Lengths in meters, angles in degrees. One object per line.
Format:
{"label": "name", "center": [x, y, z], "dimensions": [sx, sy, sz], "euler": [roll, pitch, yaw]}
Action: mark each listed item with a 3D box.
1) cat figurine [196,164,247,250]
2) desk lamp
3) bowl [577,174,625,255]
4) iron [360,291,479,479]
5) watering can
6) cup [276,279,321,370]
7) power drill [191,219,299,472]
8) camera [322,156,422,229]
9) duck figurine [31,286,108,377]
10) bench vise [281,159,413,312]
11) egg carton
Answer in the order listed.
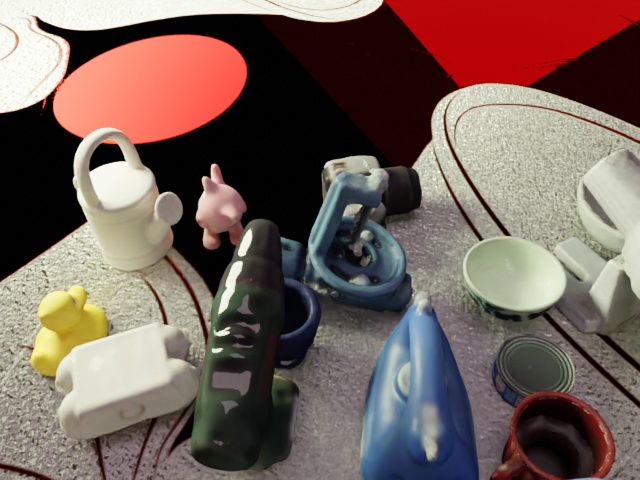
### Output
{"label": "cat figurine", "center": [-0.138, -0.051, 0.793], "dimensions": [0.067, 0.118, 0.127], "euler": [-8, 47, -6]}
{"label": "desk lamp", "center": [0.348, 0.017, 0.647], "dimensions": [0.118, 0.214, 0.202], "euler": [-22, 50, -18]}
{"label": "bowl", "center": [0.429, -0.029, 0.782], "dimensions": [0.167, 0.075, 0.167], "euler": [-1, 47, 1]}
{"label": "iron", "center": [0.104, 0.140, 0.588], "dimensions": [0.118, 0.141, 0.258], "euler": [2, 47, 4]}
{"label": "watering can", "center": [-0.255, -0.058, 0.751], "dimensions": [0.172, 0.194, 0.101], "euler": [4, 47, 6]}
{"label": "cup", "center": [-0.049, 0.115, 0.649], "dimensions": [0.091, 0.095, 0.118], "euler": [20, 51, 20]}
{"label": "power drill", "center": [-0.066, 0.124, 0.563], "dimensions": [0.075, 0.209, 0.229], "euler": [2, 47, 5]}
{"label": "camera", "center": [0.076, -0.061, 0.807], "dimensions": [0.137, 0.101, 0.143], "euler": [-8, 47, -6]}
{"label": "duck figurine", "center": [-0.305, 0.102, 0.677], "dimensions": [0.077, 0.086, 0.105], "euler": [14, 49, 15]}
{"label": "bench vise", "center": [0.008, 0.011, 0.659], "dimensions": [0.207, 0.220, 0.121], "euler": [-9, 47, -6]}
{"label": "egg carton", "center": [-0.212, 0.156, 0.633], "dimensions": [0.150, 0.069, 0.107], "euler": [-17, 48, -14]}
